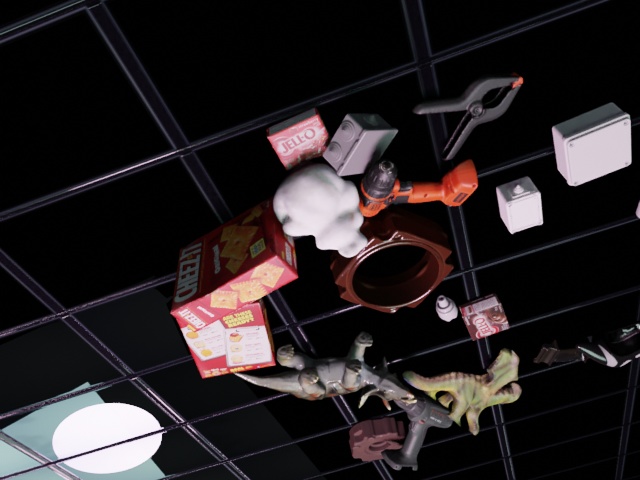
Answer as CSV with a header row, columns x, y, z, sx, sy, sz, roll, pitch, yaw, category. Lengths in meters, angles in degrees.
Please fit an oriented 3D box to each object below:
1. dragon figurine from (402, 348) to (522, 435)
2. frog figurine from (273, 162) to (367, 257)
x,y,z,sx,sy,sz,roll,pitch,yaw,category
0.400,0.357,1.327,0.242,0.124,0.404,-44,128,5,dragon figurine
0.003,-0.042,0.834,0.137,0.162,0.120,-24,155,-1,frog figurine
